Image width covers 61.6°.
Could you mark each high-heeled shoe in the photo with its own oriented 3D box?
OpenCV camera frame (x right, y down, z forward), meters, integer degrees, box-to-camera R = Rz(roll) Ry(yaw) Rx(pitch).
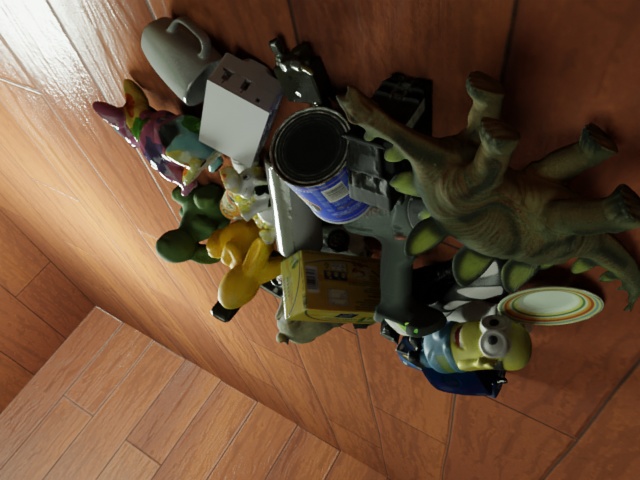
[{"bbox_3d":[0.174,0.051,0.797,0.249,0.086,0.145,3,142,36],"label":"high-heeled shoe"}]

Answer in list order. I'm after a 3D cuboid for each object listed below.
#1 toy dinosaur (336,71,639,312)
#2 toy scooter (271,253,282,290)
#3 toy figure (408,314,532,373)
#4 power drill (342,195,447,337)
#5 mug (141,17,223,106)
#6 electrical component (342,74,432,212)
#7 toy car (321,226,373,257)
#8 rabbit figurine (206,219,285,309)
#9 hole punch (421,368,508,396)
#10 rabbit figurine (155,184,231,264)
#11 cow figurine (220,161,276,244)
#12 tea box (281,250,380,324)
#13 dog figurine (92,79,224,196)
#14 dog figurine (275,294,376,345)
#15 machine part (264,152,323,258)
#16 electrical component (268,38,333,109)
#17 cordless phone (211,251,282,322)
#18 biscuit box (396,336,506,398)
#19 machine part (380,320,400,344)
[{"bbox_3d":[0.212,-0.026,0.551,0.471,0.105,0.198,24,143,-18],"label":"toy dinosaur"},{"bbox_3d":[-0.025,0.056,1.033,0.184,0.075,0.135,36,126,37],"label":"toy scooter"},{"bbox_3d":[0.221,0.157,0.797,0.089,0.082,0.180,14,155,-41],"label":"toy figure"},{"bbox_3d":[0.126,0.027,0.745,0.232,0.086,0.207,13,123,48],"label":"power drill"},{"bbox_3d":[-0.188,-0.252,0.721,0.107,0.081,0.109,42,153,3],"label":"mug"},{"bbox_3d":[0.080,-0.102,0.614,0.058,0.115,0.134,24,150,25],"label":"electrical component"},{"bbox_3d":[-0.002,-0.003,0.945,0.202,0.056,0.073,18,156,33],"label":"toy car"},{"bbox_3d":[-0.133,0.051,1.011,0.162,0.173,0.121,-17,132,32],"label":"rabbit figurine"},{"bbox_3d":[0.238,0.219,0.933,0.142,0.092,0.115,-9,99,39],"label":"hole punch"},{"bbox_3d":[-0.266,-0.018,1.096,0.121,0.170,0.158,20,149,29],"label":"rabbit figurine"},{"bbox_3d":[-0.090,-0.072,0.873,0.068,0.098,0.167,62,-176,37],"label":"cow figurine"},{"bbox_3d":[0.029,0.076,0.844,0.169,0.098,0.068,10,154,-34],"label":"tea box"},{"bbox_3d":[-0.266,-0.186,0.893,0.219,0.108,0.191,40,154,-5],"label":"dog figurine"},{"bbox_3d":[0.015,0.158,1.073,0.191,0.172,0.121,13,158,50],"label":"dog figurine"},{"bbox_3d":[-0.037,-0.057,0.823,0.079,0.079,0.242,19,134,29],"label":"machine part"},{"bbox_3d":[-0.022,-0.193,0.659,0.078,0.045,0.102,16,149,30],"label":"electrical component"},{"bbox_3d":[-0.133,0.115,1.149,0.147,0.184,0.088,31,149,9],"label":"cordless phone"},{"bbox_3d":[0.251,0.234,1.037,0.203,0.059,0.062,13,145,37],"label":"biscuit box"},{"bbox_3d":[0.138,0.161,1.044,0.039,0.084,0.138,2,155,9],"label":"machine part"}]
